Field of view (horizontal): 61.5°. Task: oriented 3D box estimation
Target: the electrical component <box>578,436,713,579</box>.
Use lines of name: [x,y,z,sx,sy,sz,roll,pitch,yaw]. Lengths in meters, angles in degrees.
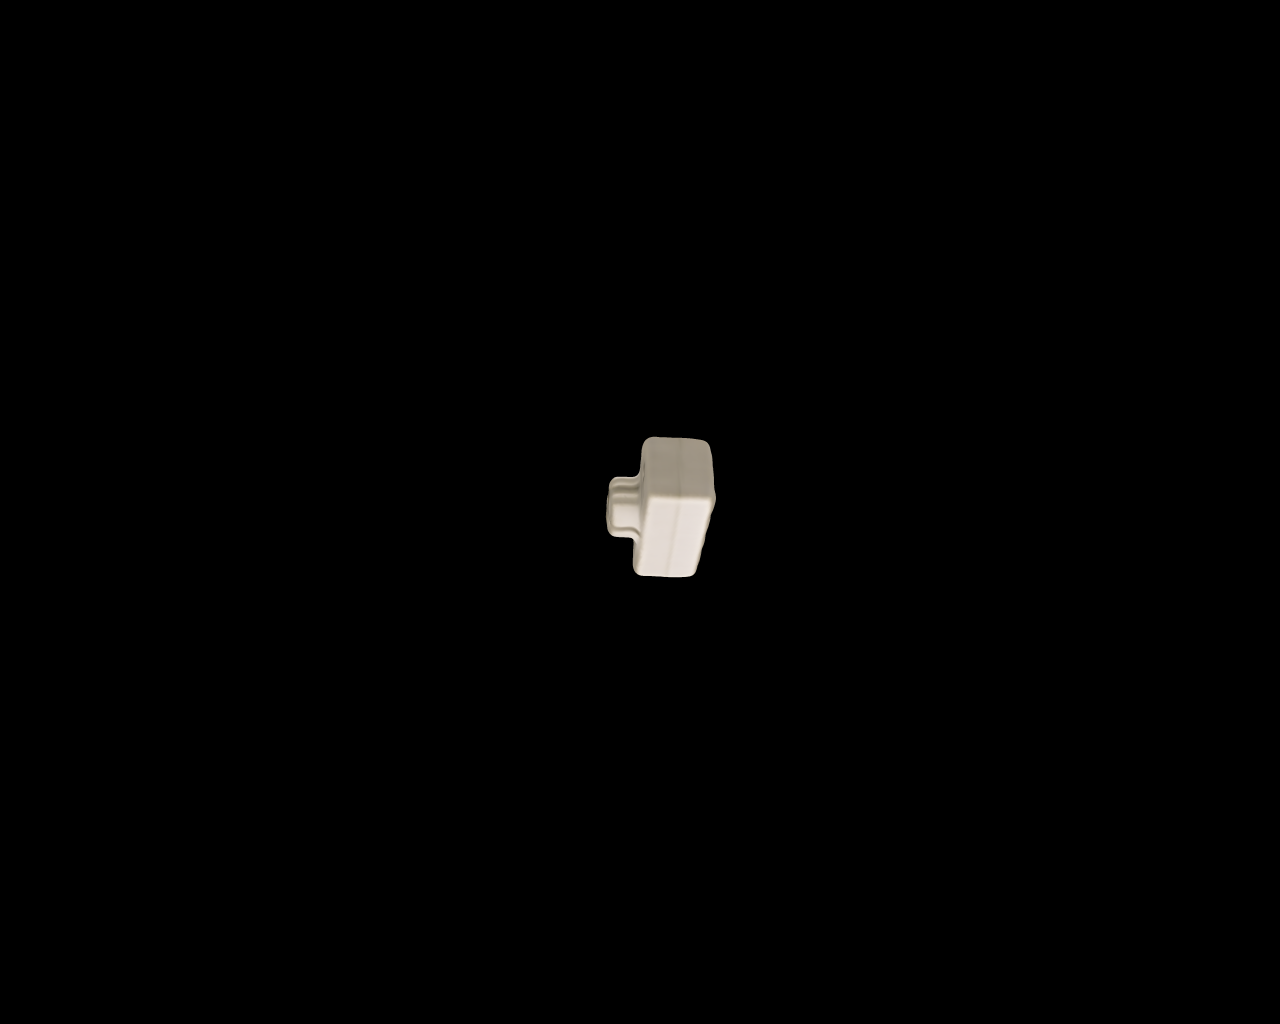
electrical component: [0.001,-0.003,0.650,0.076,0.047,0.083,3,-37,-4]
